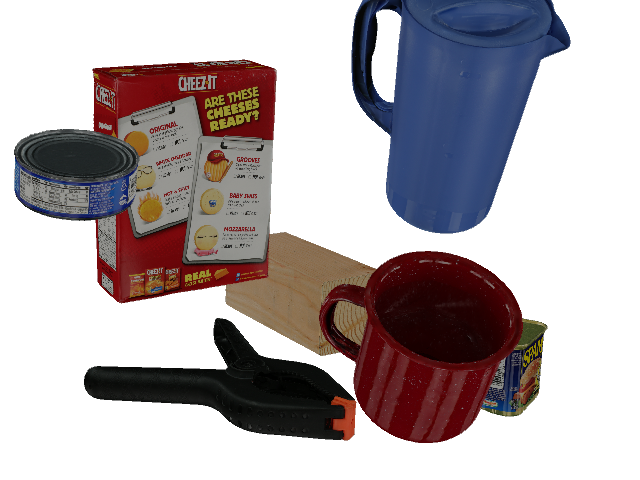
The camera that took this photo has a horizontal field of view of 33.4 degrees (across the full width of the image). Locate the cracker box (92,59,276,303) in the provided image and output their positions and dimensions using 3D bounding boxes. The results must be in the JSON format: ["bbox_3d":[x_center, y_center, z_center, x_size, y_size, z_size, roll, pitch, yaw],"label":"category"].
[{"bbox_3d":[-0.131,-0.060,1.022,0.163,0.214,0.072,-9,21,-32],"label":"cracker box"}]

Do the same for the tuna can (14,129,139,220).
[{"bbox_3d":[-0.172,-0.047,0.753,0.086,0.034,0.086,7,27,-4],"label":"tuna can"}]

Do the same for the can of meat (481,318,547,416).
[{"bbox_3d":[0.213,0.141,1.195,0.058,0.084,0.101,9,15,27],"label":"can of meat"}]

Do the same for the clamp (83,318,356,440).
[{"bbox_3d":[-0.057,0.109,0.846,0.210,0.036,0.164,11,19,28],"label":"clamp"}]

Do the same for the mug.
[{"bbox_3d":[0.054,0.063,0.642,0.117,0.081,0.093,18,44,8],"label":"mug"}]

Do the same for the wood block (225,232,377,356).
[{"bbox_3d":[-0.023,0.060,1.283,0.090,0.090,0.206,-7,18,-35],"label":"wood block"}]

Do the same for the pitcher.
[{"bbox_3d":[0.117,-0.127,0.995,0.144,0.243,0.149,-18,50,-23],"label":"pitcher"}]
